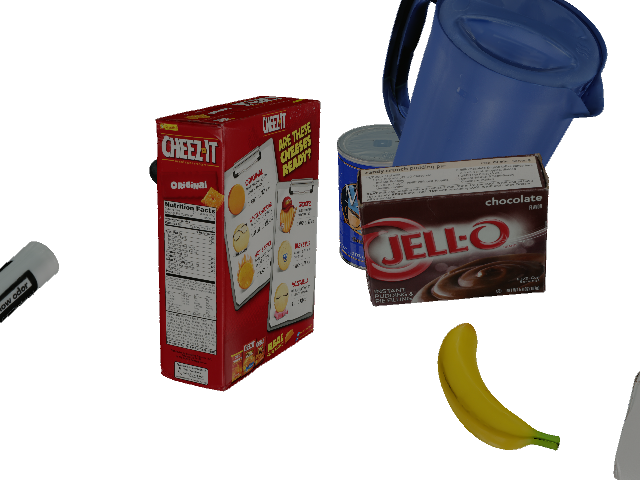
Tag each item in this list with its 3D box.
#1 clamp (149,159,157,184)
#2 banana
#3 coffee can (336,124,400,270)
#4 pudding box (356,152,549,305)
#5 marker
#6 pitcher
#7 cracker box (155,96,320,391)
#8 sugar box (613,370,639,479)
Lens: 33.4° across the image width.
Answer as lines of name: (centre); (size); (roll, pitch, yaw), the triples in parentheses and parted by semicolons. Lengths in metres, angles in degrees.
clamp: (-0.111, -0.041, 1.107); (0.120, 0.039, 0.171); (-11, 38, -7)
banana: (0.145, 0.136, 0.985); (0.069, 0.037, 0.198); (7, 26, -22)
coffee can: (0.071, -0.049, 1.224); (0.103, 0.140, 0.103); (-1, 29, 1)
pudding box: (0.081, -0.006, 0.655); (0.113, 0.039, 0.090); (-7, -44, 4)
marker: (-0.159, 0.042, 0.460); (0.020, 0.020, 0.121); (0, 36, 39)
pitcher: (0.118, -0.087, 0.875); (0.145, 0.149, 0.243); (9, -44, -9)
cracker box: (-0.067, -0.005, 0.887); (0.072, 0.214, 0.164); (8, 16, 25)
sugar box: (0.310, 0.161, 0.780); (0.176, 0.093, 0.048); (16, 28, 24)
